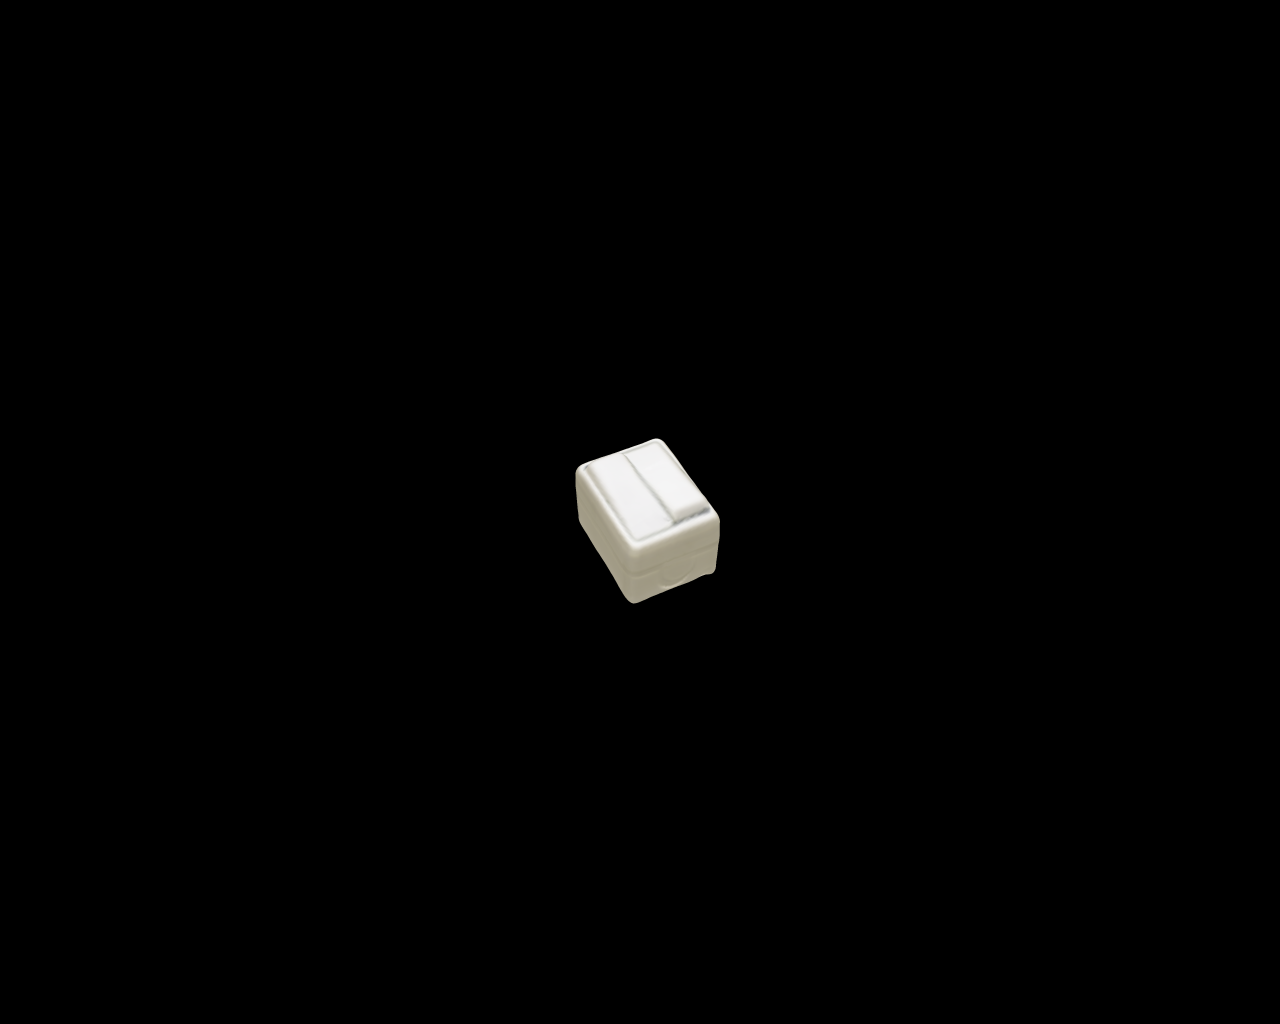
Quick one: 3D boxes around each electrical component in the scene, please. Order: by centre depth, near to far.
[{"bbox_3d":[0.001,-0.003,0.650,0.062,0.061,0.096,-20,50,-17],"label":"electrical component"}]
